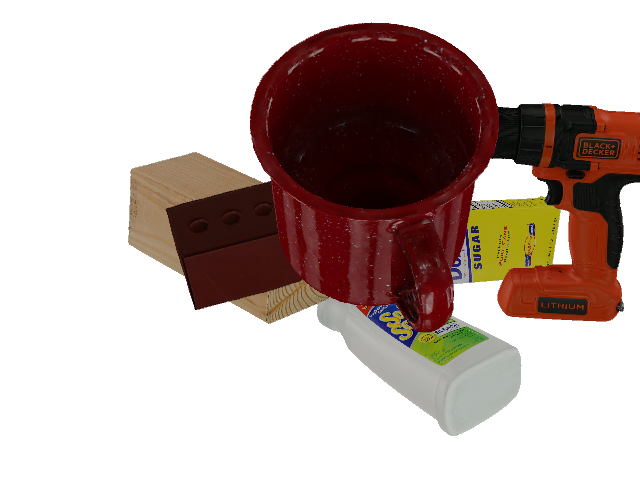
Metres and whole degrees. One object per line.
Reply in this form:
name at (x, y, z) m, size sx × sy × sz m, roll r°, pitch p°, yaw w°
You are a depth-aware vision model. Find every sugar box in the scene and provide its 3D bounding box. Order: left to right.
sugar box at (0.195, 0.001, 1.261) m, size 0.176 × 0.093 × 0.048 m, roll -5°, pitch 20°, yaw -25°

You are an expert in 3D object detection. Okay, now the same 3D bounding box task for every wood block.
wood block at (-0.090, -0.008, 1.056) m, size 0.206 × 0.090 × 0.090 m, roll 26°, pitch 31°, yaw 36°

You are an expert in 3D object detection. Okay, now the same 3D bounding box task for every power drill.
power drill at (0.196, -0.025, 0.903) m, size 0.184 × 0.188 × 0.057 m, roll 4°, pitch 28°, yaw 5°

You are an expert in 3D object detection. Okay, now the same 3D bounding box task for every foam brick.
foam brick at (-0.057, 0.003, 0.713) m, size 0.078 × 0.051 × 0.053 m, roll -15°, pitch 42°, yaw -9°

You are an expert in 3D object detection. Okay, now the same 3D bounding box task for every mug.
mug at (0.025, -0.016, 0.425) m, size 0.093 × 0.117 × 0.081 m, roll -19°, pitch -30°, yaw -9°

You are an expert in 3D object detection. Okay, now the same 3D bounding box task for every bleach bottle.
bleach bottle at (0.072, 0.095, 1.040) m, size 0.102 × 0.068 × 0.251 m, roll -23°, pitch 32°, yaw -32°
